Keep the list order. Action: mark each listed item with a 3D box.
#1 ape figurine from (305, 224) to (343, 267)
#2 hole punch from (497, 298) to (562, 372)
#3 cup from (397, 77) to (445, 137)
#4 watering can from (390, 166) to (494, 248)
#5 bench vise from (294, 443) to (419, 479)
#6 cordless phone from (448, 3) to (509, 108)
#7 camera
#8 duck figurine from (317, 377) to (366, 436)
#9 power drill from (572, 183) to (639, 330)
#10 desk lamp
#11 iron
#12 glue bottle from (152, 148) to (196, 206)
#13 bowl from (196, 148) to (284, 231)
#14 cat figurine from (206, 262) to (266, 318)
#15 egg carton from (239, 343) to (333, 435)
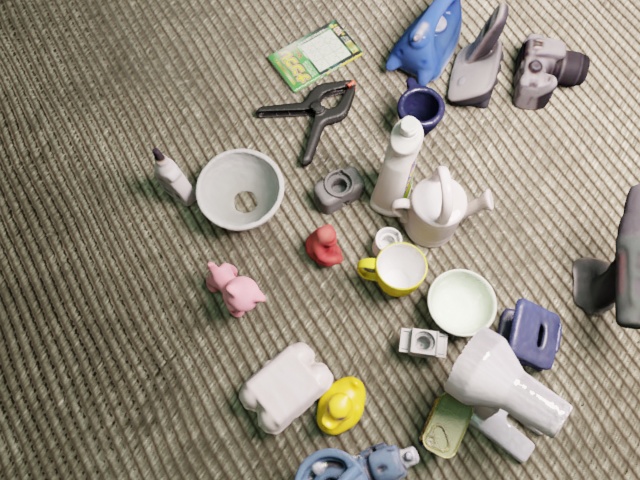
[{"bbox_3d":[0.010,0.004,1.053,0.076,0.092,0.078,15,71,6],"label":"ape figurine"},{"bbox_3d":[0.368,0.164,0.994,0.101,0.091,0.109,15,71,6],"label":"hole punch"},{"bbox_3d":[0.191,-0.254,1.141,0.091,0.095,0.117,-16,71,-5],"label":"cup"},{"bbox_3d":[0.218,-0.066,1.022,0.173,0.194,0.101,-22,72,-7],"label":"watering can"},{"bbox_3d":[0.045,0.354,0.862,0.207,0.220,0.121,-38,74,-12],"label":"bench vise"},{"bbox_3d":[0.319,-0.361,1.130,0.094,0.185,0.147,11,71,5],"label":"cordless phone"},{"bbox_3d":[0.474,-0.348,1.168,0.136,0.101,0.143,10,71,4],"label":"camera"},{"bbox_3d":[0.036,0.276,0.961,0.077,0.086,0.105,34,74,12],"label":"duck figurine"},{"bbox_3d":[0.506,0.044,0.973,0.075,0.208,0.229,5,71,3],"label":"power drill"},{"bbox_3d":[0.292,0.245,0.901,0.203,0.213,0.118,36,75,12],"label":"desk lamp"},{"bbox_3d":[0.239,-0.453,1.186,0.118,0.141,0.258,28,73,10],"label":"iron"},{"bbox_3d":[-0.278,-0.124,1.058,0.078,0.173,0.037,37,75,13],"label":"glue bottle"},{"bbox_3d":[-0.148,-0.085,1.096,0.167,0.075,0.167,0,71,1],"label":"bowl"},{"bbox_3d":[-0.153,0.085,1.013,0.127,0.118,0.067,42,76,14],"label":"cat figurine"},{"bbox_3d":[-0.059,0.251,0.979,0.150,0.069,0.107,-40,75,-12],"label":"egg carton"}]
